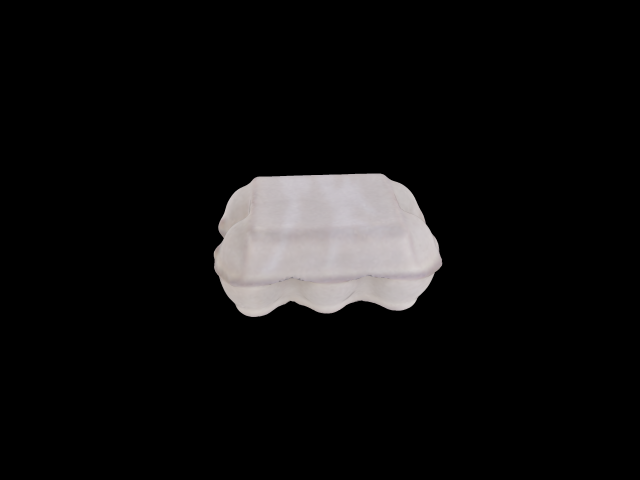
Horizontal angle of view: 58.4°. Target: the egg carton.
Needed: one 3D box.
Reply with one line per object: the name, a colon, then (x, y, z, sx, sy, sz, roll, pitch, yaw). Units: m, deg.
egg carton: (0.004, 0.001, 0.400, 0.150, 0.069, 0.107, -3, 32, -4)
